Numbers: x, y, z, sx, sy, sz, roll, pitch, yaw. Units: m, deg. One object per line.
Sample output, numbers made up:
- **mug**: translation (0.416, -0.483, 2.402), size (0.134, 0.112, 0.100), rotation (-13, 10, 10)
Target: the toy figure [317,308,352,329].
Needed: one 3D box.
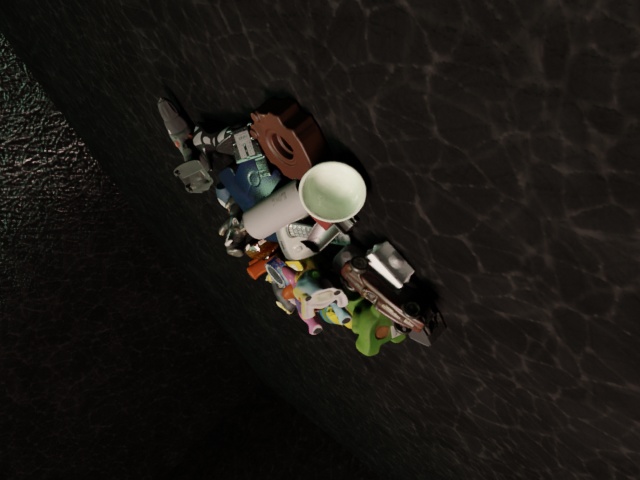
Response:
- **toy figure**: translation (0.057, 0.190, 1.441), size (0.089, 0.082, 0.180), rotation (43, 156, -17)

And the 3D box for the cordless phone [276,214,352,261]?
- **cordless phone**: translation (-0.003, -0.003, 1.240), size (0.184, 0.089, 0.146), rotation (14, 145, 25)

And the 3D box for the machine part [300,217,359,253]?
- **machine part**: translation (0.018, -0.022, 1.136), size (0.084, 0.039, 0.139), rotation (44, 126, -3)

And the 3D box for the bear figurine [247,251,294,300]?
- **bear figurine**: translation (-0.107, 0.118, 1.574), size (0.195, 0.132, 0.120), rotation (58, -176, -14)

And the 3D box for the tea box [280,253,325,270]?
- **tea box**: translation (-0.039, 0.075, 1.437), size (0.098, 0.068, 0.170), rotation (55, 159, -14)

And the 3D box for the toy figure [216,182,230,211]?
- **toy figure**: translation (-0.252, -0.104, 1.558), size (0.064, 0.058, 0.154), rotation (-98, -12, -47)

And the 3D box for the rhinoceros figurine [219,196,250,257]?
- **rhinoceros figurine**: translation (-0.217, -0.042, 1.449), size (0.073, 0.190, 0.112), rotation (21, 149, -29)

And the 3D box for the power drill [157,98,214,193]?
- **power drill**: translation (-0.352, -0.234, 1.403), size (0.207, 0.086, 0.231), rotation (61, 178, 42)

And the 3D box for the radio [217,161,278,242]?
- **radio**: translation (-0.154, -0.102, 1.350), size (0.229, 0.073, 0.131), rotation (56, 158, -15)

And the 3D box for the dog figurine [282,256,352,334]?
- **dog figurine**: translation (-0.022, 0.099, 1.237), size (0.219, 0.108, 0.191), rotation (-124, 13, -47)

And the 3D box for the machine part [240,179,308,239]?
- **machine part**: translation (-0.084, -0.067, 1.148), size (0.243, 0.079, 0.079), rotation (-27, 107, 34)

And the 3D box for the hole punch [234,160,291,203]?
- **hole punch**: translation (-0.128, -0.144, 1.208), size (0.142, 0.092, 0.115), rotation (46, 155, 14)

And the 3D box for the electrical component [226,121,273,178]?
- **electrical component**: translation (-0.142, -0.186, 1.132), size (0.075, 0.048, 0.119), rotation (-8, 102, 30)

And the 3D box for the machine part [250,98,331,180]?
- **machine part**: translation (-0.059, -0.190, 1.037), size (0.179, 0.056, 0.179), rotation (38, 157, 19)

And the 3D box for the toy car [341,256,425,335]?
- **toy car**: translation (0.121, 0.115, 1.075), size (0.202, 0.053, 0.089), rotation (42, 148, 18)

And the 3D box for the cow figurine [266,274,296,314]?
- **cow figurine**: translation (-0.117, 0.143, 1.666), size (0.167, 0.098, 0.068), rotation (51, 165, -9)

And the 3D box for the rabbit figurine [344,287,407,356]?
- **rabbit figurine**: translation (0.102, 0.163, 1.265), size (0.170, 0.121, 0.158), rotation (45, 161, 53)

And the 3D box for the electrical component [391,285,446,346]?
- **electrical component**: translation (0.202, 0.163, 1.146), size (0.115, 0.058, 0.134), rotation (19, 144, 55)

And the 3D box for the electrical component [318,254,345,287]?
- **electrical component**: translation (0.032, 0.076, 1.316), size (0.102, 0.045, 0.078), rotation (6, 121, 67)

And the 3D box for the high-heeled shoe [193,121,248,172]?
- **high-heeled shoe**: translation (-0.231, -0.262, 1.267), size (0.249, 0.086, 0.145), rotation (-29, 68, 49)
